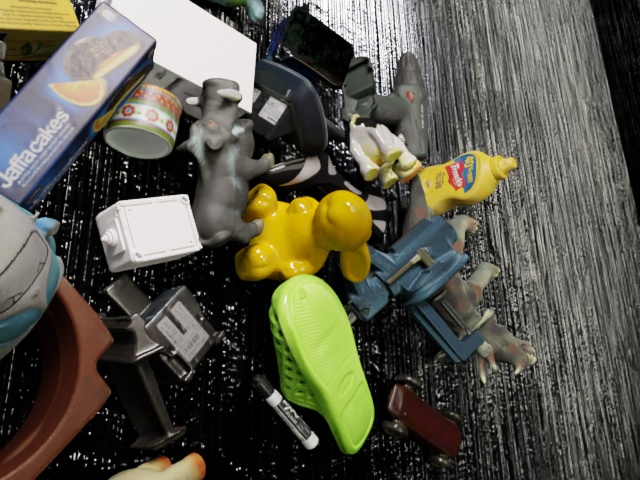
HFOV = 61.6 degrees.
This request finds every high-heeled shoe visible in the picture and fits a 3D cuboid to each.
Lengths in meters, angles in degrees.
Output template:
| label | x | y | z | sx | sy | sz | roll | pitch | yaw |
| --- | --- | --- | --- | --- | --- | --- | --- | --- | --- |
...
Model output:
| label | x | y | z | sx | sy | sz | roll | pitch | yaw |
| --- | --- | --- | --- | --- | --- | --- | --- | --- | --- |
| high-heeled shoe | 0.010 | -0.048 | 0.762 | 0.248 | 0.086 | 0.145 | -14 | 95 | -46 |

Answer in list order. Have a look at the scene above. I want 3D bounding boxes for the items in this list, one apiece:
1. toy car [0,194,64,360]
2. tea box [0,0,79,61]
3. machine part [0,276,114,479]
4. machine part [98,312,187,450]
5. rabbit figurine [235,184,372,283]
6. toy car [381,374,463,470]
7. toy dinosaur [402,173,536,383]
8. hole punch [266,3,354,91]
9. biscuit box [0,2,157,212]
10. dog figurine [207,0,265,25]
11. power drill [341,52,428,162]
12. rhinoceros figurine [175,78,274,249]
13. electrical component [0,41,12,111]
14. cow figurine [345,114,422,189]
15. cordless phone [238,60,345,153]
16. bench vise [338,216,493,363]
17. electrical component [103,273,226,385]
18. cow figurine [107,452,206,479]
| label | x | y | z | sx | sy | sz | roll | pitch | yaw |
| --- | --- | --- | --- | --- | --- | --- | --- | --- | --- |
| toy car | -0.234 | 0.000 | 0.338 | 0.161 | 0.103 | 0.109 | 46 | 47 | -28 |
| tea box | -0.318 | -0.217 | 0.476 | 0.169 | 0.068 | 0.098 | -19 | 91 | -49 |
| machine part | -0.279 | 0.096 | 0.395 | 0.201 | 0.087 | 0.201 | 54 | 44 | -16 |
| machine part | -0.171 | 0.133 | 0.506 | 0.039 | 0.084 | 0.138 | -32 | 111 | -55 |
| rabbit figurine | -0.001 | -0.002 | 0.660 | 0.162 | 0.173 | 0.122 | 28 | 54 | -33 |
| toy car | 0.154 | 0.276 | 0.815 | 0.202 | 0.053 | 0.089 | 41 | 60 | -34 |
| toy dinosaur | 0.201 | 0.059 | 0.903 | 0.404 | 0.131 | 0.192 | 53 | 44 | -11 |
| hole punch | -0.026 | -0.265 | 0.797 | 0.115 | 0.092 | 0.142 | 33 | 55 | -22 |
| biscuit box | -0.232 | -0.117 | 0.487 | 0.063 | 0.059 | 0.202 | 35 | 71 | -13 |
| dog figurine | -0.156 | -0.377 | 0.677 | 0.219 | 0.108 | 0.191 | 4 | 63 | -38 |
| power drill | 0.120 | -0.255 | 0.957 | 0.207 | 0.086 | 0.232 | 8 | 73 | -53 |
| rhinoceros figurine | -0.114 | -0.085 | 0.611 | 0.112 | 0.073 | 0.190 | 6 | 87 | -53 |
| electrical component | -0.304 | -0.121 | 0.452 | 0.078 | 0.045 | 0.102 | -88 | -168 | -73 |
| cow figurine | 0.095 | -0.134 | 0.816 | 0.098 | 0.068 | 0.167 | 57 | 20 | 18 |
| cordless phone | -0.012 | -0.158 | 0.731 | 0.184 | 0.147 | 0.088 | 20 | 103 | -44 |
| bench vise | 0.145 | 0.088 | 0.772 | 0.224 | 0.129 | 0.240 | -39 | 87 | -23 |
| electrical component | -0.162 | 0.083 | 0.552 | 0.119 | 0.048 | 0.075 | 58 | 43 | -17 |
| cow figurine | -0.154 | 0.297 | 0.458 | 0.127 | 0.086 | 0.195 | 3 | 77 | -53 |
